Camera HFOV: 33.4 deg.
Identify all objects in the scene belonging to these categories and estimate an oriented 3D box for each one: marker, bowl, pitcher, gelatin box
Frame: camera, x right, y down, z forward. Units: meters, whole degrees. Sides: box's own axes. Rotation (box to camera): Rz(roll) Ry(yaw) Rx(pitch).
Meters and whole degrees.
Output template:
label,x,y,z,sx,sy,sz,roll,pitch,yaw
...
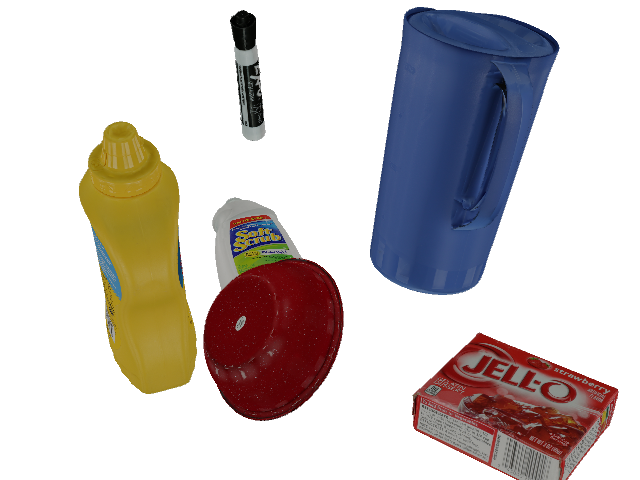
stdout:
label,x,y,z,sx,sy,sz,roll,pitch,yaw
marker,-0.055,-0.126,0.819,0.020,0.020,0.121,0,-40,2
bowl,-0.058,0.084,0.997,0.162,0.162,0.055,0,-21,42
pitcher,0.119,-0.072,0.941,0.145,0.243,0.149,22,29,22
gelatin box,0.106,0.092,0.584,0.089,0.030,0.073,22,36,29

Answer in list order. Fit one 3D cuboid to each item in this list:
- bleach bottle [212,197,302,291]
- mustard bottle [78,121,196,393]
label,x,y,z,sx,sy,sz,roll,pitch,yaw
bleach bottle,-0.081,0.015,1.217,0.102,0.068,0.251,-7,28,-14
mustard bottle,-0.114,0.004,0.663,0.058,0.096,0.192,-12,-41,-12
